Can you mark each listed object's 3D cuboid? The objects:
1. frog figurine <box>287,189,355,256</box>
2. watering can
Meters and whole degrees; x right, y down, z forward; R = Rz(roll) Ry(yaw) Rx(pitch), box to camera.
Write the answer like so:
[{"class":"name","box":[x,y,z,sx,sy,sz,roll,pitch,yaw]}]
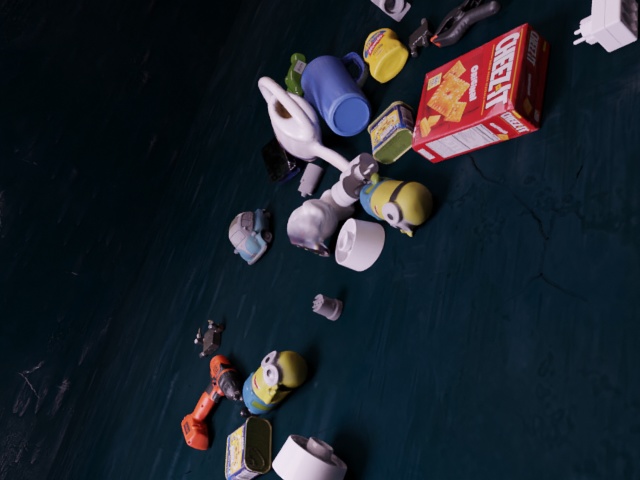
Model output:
[{"class":"frog figurine","box":[0.003,-0.054,1.069,0.123,0.136,0.160,15,81,23]},{"class":"watering can","box":[-0.033,-0.255,1.265,0.104,0.350,0.222,-40,-12,-5]}]
